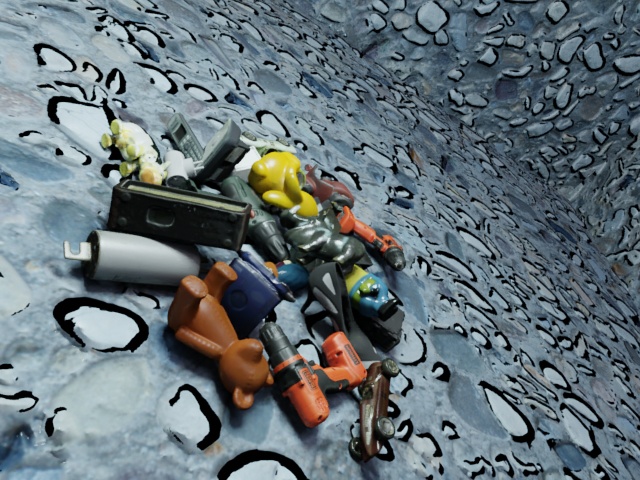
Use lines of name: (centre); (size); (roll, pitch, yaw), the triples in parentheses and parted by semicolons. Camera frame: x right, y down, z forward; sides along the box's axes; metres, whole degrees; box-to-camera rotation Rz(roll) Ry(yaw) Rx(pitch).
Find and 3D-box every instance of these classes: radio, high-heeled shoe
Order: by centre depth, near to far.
radio: (-0.234, -0.043, 0.914); (0.230, 0.073, 0.131); (10, 10, -9)
high-heeled shoe: (0.069, 0.153, 1.034); (0.249, 0.145, 0.086); (39, 31, 0)

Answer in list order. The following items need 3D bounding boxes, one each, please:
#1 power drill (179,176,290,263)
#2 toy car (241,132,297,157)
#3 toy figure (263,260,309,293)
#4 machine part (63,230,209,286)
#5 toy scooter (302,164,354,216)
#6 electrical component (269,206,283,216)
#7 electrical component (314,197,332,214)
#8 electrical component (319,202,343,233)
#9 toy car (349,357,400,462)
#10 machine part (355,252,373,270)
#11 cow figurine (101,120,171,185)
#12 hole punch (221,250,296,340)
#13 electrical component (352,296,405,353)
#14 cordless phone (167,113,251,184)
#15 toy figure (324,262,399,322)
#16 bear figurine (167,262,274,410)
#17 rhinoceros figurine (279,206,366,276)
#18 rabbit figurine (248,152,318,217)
power drill: (-0.177, -0.046, 1.083); (0.207, 0.086, 0.232); (1, 47, -42)
toy car: (-0.145, -0.220, 1.344); (0.201, 0.073, 0.056); (-2, 50, -49)
toy figure: (-0.088, 0.075, 1.046); (0.154, 0.058, 0.064); (4, 52, -44)
machine part: (-0.285, 0.033, 0.865); (0.243, 0.079, 0.079); (10, 42, -42)
toy scooter: (0.007, -0.142, 1.416); (0.184, 0.075, 0.135); (22, 34, -20)
electrical component: (-0.083, -0.067, 1.268); (0.063, 0.021, 0.094); (45, 31, 6)
electrical component: (-0.014, -0.063, 1.289); (0.074, 0.048, 0.119); (63, 29, -13)
electrical component: (0.024, -0.042, 1.246); (0.078, 0.045, 0.102); (60, 33, -15)
toy car: (0.093, 0.290, 0.940); (0.053, 0.089, 0.202); (37, 32, -10)
machine part: (0.061, 0.038, 1.278); (0.139, 0.039, 0.084); (15, 34, -33)
cow figurine: (-0.346, -0.159, 1.058); (0.167, 0.068, 0.098); (52, 26, 16)
hole punch: (-0.131, 0.096, 0.925); (0.142, 0.115, 0.092); (44, 39, 6)
electrical component: (0.116, 0.161, 1.161); (0.134, 0.058, 0.115); (37, 29, -8)
cordless phone: (-0.251, -0.227, 1.164); (0.184, 0.146, 0.088); (54, 25, 18)
toy figure: (0.073, 0.097, 1.092); (0.089, 0.082, 0.180); (-20, 46, -40)
bear figurine: (-0.141, 0.150, 0.828); (0.196, 0.132, 0.120); (41, 27, 13)
rhinoceros figurine: (-0.002, -0.003, 1.076); (0.190, 0.073, 0.112); (26, 64, 19)
rabbit figurine: (-0.068, -0.108, 1.172); (0.173, 0.122, 0.162); (50, 2, 4)
